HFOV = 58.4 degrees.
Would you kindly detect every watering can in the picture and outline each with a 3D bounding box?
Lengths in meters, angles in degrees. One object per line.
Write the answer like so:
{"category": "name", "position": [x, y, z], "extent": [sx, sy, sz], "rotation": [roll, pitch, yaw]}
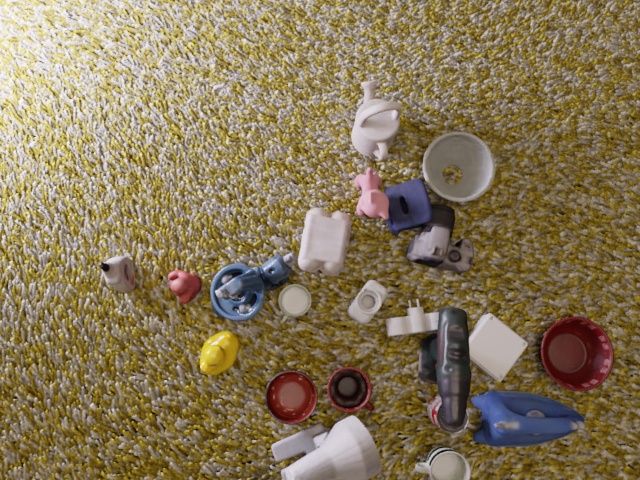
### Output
{"category": "watering can", "position": [0.123, -0.269, 1.275], "extent": [0.101, 0.194, 0.173], "rotation": [-33, 83, -7]}

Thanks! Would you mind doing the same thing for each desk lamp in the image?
{"category": "desk lamp", "position": [0.009, 0.436, 1.141], "extent": [0.203, 0.213, 0.118], "rotation": [-23, 82, -6]}

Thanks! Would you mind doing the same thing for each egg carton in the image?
{"category": "egg carton", "position": [0.012, 0.005, 1.288], "extent": [0.107, 0.069, 0.150], "rotation": [9, 80, 0]}

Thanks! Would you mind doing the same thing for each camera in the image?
{"category": "camera", "position": [0.278, -0.007, 1.284], "extent": [0.143, 0.101, 0.137], "rotation": [14, 80, 0]}

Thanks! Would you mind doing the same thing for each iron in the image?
{"category": "iron", "position": [0.458, 0.383, 1.204], "extent": [0.258, 0.141, 0.119], "rotation": [1, 80, -2]}

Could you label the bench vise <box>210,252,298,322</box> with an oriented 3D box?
{"category": "bench vise", "position": [-0.149, 0.080, 1.193], "extent": [0.121, 0.219, 0.207], "rotation": [39, 81, 5]}

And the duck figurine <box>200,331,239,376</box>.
{"category": "duck figurine", "position": [-0.220, 0.243, 1.230], "extent": [0.077, 0.086, 0.105], "rotation": [36, 81, 4]}

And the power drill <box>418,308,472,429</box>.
{"category": "power drill", "position": [0.261, 0.258, 1.183], "extent": [0.075, 0.208, 0.230], "rotation": [4, 80, -1]}

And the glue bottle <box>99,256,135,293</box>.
{"category": "glue bottle", "position": [-0.432, 0.067, 1.208], "extent": [0.037, 0.173, 0.078], "rotation": [-11, 81, -4]}

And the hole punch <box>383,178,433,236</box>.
{"category": "hole punch", "position": [0.196, -0.074, 1.297], "extent": [0.101, 0.091, 0.108], "rotation": [-14, 81, -4]}

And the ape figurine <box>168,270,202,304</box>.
{"category": "ape figurine", "position": [-0.300, 0.100, 1.248], "extent": [0.076, 0.092, 0.078], "rotation": [-7, 81, -3]}

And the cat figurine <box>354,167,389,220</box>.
{"category": "cat figurine", "position": [0.118, -0.100, 1.285], "extent": [0.067, 0.117, 0.128], "rotation": [-6, 81, -3]}

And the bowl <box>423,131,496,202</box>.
{"category": "bowl", "position": [0.313, -0.160, 1.324], "extent": [0.167, 0.074, 0.167], "rotation": [0, 80, -2]}
